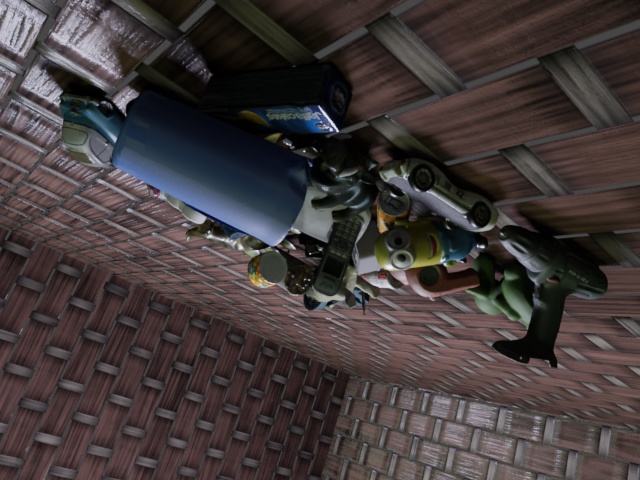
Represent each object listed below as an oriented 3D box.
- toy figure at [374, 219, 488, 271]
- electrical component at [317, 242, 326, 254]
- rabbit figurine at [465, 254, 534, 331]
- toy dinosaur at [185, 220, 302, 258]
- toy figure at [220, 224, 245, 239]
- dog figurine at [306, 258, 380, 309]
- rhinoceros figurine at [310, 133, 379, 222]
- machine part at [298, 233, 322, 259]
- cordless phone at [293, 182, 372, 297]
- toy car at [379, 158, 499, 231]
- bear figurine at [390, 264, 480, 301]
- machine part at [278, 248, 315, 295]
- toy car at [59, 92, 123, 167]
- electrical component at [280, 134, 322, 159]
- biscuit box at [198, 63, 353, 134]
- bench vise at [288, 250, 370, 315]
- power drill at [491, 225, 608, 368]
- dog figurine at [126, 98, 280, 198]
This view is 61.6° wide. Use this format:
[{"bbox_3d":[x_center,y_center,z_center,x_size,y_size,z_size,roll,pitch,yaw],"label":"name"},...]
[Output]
[{"bbox_3d":[0.180,0.009,0.891,0.180,0.082,0.089,-11,156,-10],"label":"toy figure"},{"bbox_3d":[0.026,-0.004,1.073,0.045,0.078,0.102,-20,179,-21],"label":"electrical component"},{"bbox_3d":[0.350,0.106,1.023,0.159,0.121,0.170,30,156,-14],"label":"rabbit figurine"},{"bbox_3d":[-0.177,-0.021,1.187,0.472,0.105,0.198,5,158,37],"label":"toy dinosaur"},{"bbox_3d":[-0.186,-0.076,1.034,0.064,0.154,0.058,-33,166,29],"label":"toy figure"},{"bbox_3d":[0.026,0.065,1.206,0.121,0.172,0.191,-4,-176,-39],"label":"dog figurine"},{"bbox_3d":[0.037,-0.089,0.805,0.112,0.073,0.190,-13,159,16],"label":"rhinoceros figurine"},{"bbox_3d":[-0.011,0.017,1.244,0.084,0.039,0.138,15,163,24],"label":"machine part"},{"bbox_3d":[-0.002,-0.003,0.949,0.146,0.184,0.089,23,165,-15],"label":"cordless phone"},{"bbox_3d":[0.178,-0.067,0.802,0.201,0.056,0.073,28,165,-22],"label":"toy car"},{"bbox_3d":[0.203,0.043,1.033,0.132,0.120,0.196,-24,-172,1],"label":"bear figurine"},{"bbox_3d":[-0.079,0.072,1.255,0.079,0.079,0.243,29,177,-28],"label":"machine part"},{"bbox_3d":[-0.393,-0.182,0.941,0.109,0.103,0.161,13,163,12],"label":"toy car"},{"bbox_3d":[-0.015,-0.138,0.829,0.063,0.021,0.094,-3,153,46],"label":"electrical component"},{"bbox_3d":[-0.061,-0.178,0.698,0.203,0.063,0.059,6,160,33],"label":"biscuit box"},{"bbox_3d":[0.006,0.118,1.394,0.240,0.129,0.224,23,159,-27],"label":"bench vise"},{"bbox_3d":[0.353,0.096,0.878,0.232,0.207,0.086,15,-179,-24],"label":"power drill"},{"bbox_3d":[-0.175,-0.150,0.843,0.219,0.191,0.108,-13,164,-15],"label":"dog figurine"}]
